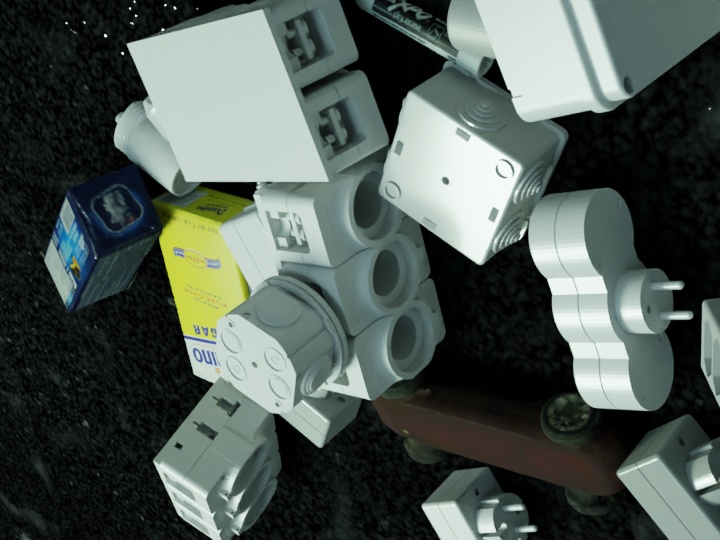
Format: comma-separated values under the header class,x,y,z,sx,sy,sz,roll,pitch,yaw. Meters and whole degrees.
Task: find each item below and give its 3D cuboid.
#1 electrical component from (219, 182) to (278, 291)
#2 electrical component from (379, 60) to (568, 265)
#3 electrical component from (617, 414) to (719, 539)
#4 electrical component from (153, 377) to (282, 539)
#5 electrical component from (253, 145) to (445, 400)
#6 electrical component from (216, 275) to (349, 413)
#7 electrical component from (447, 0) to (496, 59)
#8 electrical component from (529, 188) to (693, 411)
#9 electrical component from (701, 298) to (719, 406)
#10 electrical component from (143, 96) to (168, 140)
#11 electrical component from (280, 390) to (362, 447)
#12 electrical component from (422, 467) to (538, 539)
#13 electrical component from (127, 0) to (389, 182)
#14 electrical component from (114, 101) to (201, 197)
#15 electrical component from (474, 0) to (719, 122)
class,x,y,z,sx,sy,sz,roll,pitch,yaw
electrical component,-0.056,-0.020,0.785,0.061,0.062,0.096,-15,107,49
electrical component,0.064,-0.063,0.647,0.100,0.048,0.099,37,138,19
electrical component,0.209,0.123,0.645,0.065,0.047,0.077,51,140,2
electrical component,-0.115,0.170,0.925,0.062,0.089,0.150,30,155,15
electrical component,0.000,0.000,0.723,0.062,0.089,0.150,7,123,41
electrical component,-0.051,0.048,0.695,0.080,0.051,0.080,25,133,30
electrical component,0.084,-0.133,0.583,0.078,0.040,0.040,21,131,33
electrical component,0.154,0.018,0.616,0.074,0.052,0.138,-4,115,45
electrical component,0.227,0.052,0.561,0.076,0.083,0.047,-7,120,4
electrical component,-0.129,-0.111,0.804,0.062,0.043,0.043,52,141,0
electrical component,-0.034,0.088,0.854,0.066,0.047,0.076,37,138,19
electrical component,0.099,0.185,0.798,0.077,0.047,0.065,-20,103,49
electrical component,-0.068,-0.118,0.704,0.186,0.060,0.105,7,123,54
electrical component,-0.160,-0.098,0.843,0.081,0.043,0.043,38,138,17
electrical component,0.116,-0.125,0.501,0.057,0.113,0.078,-5,115,49
